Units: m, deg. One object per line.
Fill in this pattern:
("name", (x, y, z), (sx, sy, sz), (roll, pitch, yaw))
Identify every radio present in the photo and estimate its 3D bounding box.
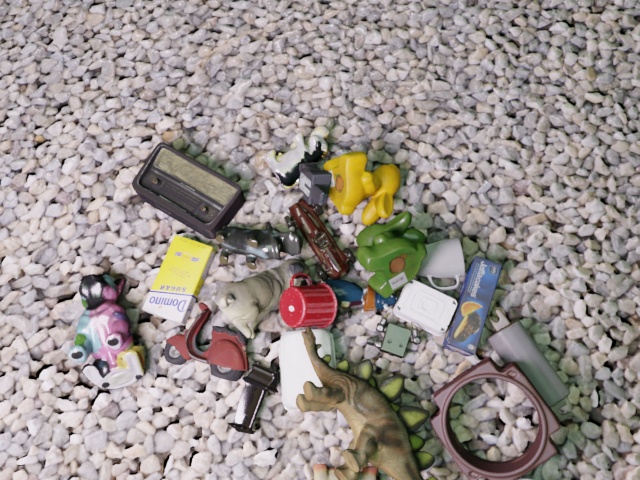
("radio", (-0.298, -0.108, 1.210), (0.230, 0.073, 0.131), (29, 74, 11))

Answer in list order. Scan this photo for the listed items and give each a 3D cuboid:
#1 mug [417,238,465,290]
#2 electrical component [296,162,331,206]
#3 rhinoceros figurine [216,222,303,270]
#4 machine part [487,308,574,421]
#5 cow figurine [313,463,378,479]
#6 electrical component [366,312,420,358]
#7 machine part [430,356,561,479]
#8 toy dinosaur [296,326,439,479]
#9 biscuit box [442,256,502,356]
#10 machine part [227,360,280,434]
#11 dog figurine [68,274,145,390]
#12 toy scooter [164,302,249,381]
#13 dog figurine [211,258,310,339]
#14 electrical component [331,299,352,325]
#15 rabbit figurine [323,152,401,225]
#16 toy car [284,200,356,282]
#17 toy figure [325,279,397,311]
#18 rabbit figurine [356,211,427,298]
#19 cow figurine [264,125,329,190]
("mug", (0.251, 0.055, 1.148), (0.107, 0.080, 0.109), (-7, 74, 11))
("electrical component", (-0.006, -0.117, 1.174), (0.048, 0.074, 0.119), (-8, 29, -28))
("rhinoceros figurine", (-0.132, 0.009, 1.160), (0.191, 0.112, 0.073), (4, 114, 16))
("machine part", (0.416, 0.249, 1.078), (0.079, 0.079, 0.243), (-29, 75, -8))
("cow figurine", (0.079, 0.489, 1.002), (0.195, 0.085, 0.127), (5, 66, 0))
("electrical component", (0.157, 0.200, 1.115), (0.102, 0.045, 0.078), (24, 72, 9))
("machine part", (0.327, 0.340, 1.014), (0.201, 0.087, 0.201), (-37, 75, 10))
("toy dinosaur", (0.109, 0.355, 0.987), (0.198, 0.105, 0.471), (-24, 73, -31))
("biscuit box", (0.320, 0.137, 1.125), (0.063, 0.059, 0.202), (20, 73, 8))
("machine part", (-0.132, 0.318, 1.076), (0.084, 0.039, 0.139), (16, 77, 34))
("dog figurine", (-0.436, 0.174, 1.112), (0.108, 0.191, 0.219), (-21, 39, -3))
("toy scooter", (-0.223, 0.205, 1.104), (0.184, 0.075, 0.135), (15, 78, 9))
("dog figurine", (-0.112, 0.093, 1.095), (0.190, 0.172, 0.121), (-42, 81, -7))
("electrical component", (0.019, 0.151, 1.126), (0.063, 0.094, 0.021), (52, 46, -17))
("rabbit figurine", (0.113, -0.120, 1.184), (0.173, 0.122, 0.162), (-11, 82, -33))
("toy car", (-0.002, -0.004, 1.183), (0.089, 0.053, 0.202), (-30, 75, -6))
("toy figure", (0.084, 0.117, 1.139), (0.155, 0.058, 0.064), (11, 78, 0))
("rabbit figurine", (0.137, 0.007, 1.123), (0.159, 0.121, 0.170), (-37, 32, 1))
("cow figurine", (-0.036, -0.192, 1.236), (0.167, 0.068, 0.098), (-33, 80, -6))
